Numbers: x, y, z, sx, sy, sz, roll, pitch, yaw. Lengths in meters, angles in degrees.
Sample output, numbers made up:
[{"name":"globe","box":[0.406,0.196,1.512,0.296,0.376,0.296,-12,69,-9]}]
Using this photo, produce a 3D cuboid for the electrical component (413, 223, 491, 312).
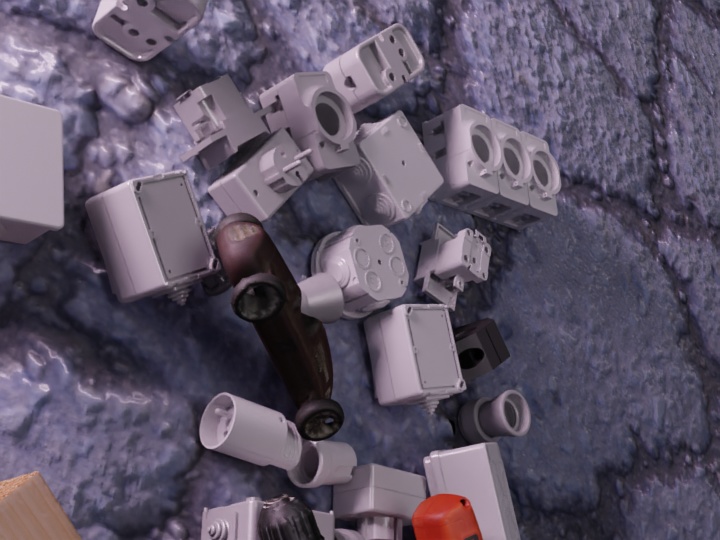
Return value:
[{"name":"electrical component","box":[0.091,-0.007,1.040,0.042,0.064,0.081,35,50,-32]}]

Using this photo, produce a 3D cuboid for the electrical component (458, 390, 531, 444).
[{"name":"electrical component","box":[0.127,0.141,1.020,0.045,0.055,0.045,20,60,-40]}]

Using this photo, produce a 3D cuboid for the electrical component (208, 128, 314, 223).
[{"name":"electrical component","box":[-0.070,-0.081,0.894,0.047,0.076,0.083,54,43,-16]}]

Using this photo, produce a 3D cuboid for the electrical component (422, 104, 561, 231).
[{"name":"electrical component","box":[0.142,-0.107,1.137,0.150,0.062,0.089,15,63,-42]}]

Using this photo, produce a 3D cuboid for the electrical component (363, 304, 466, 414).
[{"name":"electrical component","box":[0.047,0.083,0.957,0.062,0.061,0.096,2,72,-45]}]

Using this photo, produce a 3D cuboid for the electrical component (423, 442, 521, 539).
[{"name":"electrical component","box":[0.100,0.206,0.931,0.109,0.056,0.108,33,44,-74]}]

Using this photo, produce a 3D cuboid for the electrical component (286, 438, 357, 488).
[{"name":"electrical component","box":[-0.030,0.154,0.863,0.046,0.040,0.040,14,64,-49]}]

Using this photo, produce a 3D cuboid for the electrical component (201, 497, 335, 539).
[{"name":"electrical component","box":[-0.072,0.203,0.780,0.096,0.062,0.061,21,59,-40]}]

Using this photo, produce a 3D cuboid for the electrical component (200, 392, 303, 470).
[{"name":"electrical component","box":[-0.077,0.126,0.822,0.081,0.043,0.043,27,56,-37]}]

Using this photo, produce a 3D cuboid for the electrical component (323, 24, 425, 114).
[{"name":"electrical component","box":[0.010,-0.192,1.038,0.095,0.059,0.053,-41,104,-47]}]

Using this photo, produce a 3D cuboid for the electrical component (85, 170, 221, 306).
[{"name":"electrical component","box":[-0.152,-0.017,0.790,0.062,0.061,0.096,-21,93,-55]}]

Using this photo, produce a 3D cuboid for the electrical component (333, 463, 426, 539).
[{"name":"electrical component","box":[0.016,0.205,0.883,0.066,0.047,0.076,22,58,-39]}]

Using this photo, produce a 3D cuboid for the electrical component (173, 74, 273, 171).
[{"name":"electrical component","box":[-0.117,-0.124,0.890,0.063,0.042,0.081,58,42,-6]}]

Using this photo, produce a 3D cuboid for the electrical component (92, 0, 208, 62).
[{"name":"electrical component","box":[-0.160,-0.215,0.842,0.054,0.095,0.059,32,52,-33]}]

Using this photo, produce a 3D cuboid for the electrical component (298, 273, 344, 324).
[{"name":"electrical component","box":[-0.051,0.029,0.894,0.065,0.044,0.044,-13,83,-43]}]

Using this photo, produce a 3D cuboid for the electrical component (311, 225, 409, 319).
[{"name":"electrical component","box":[0.000,0.000,0.951,0.080,0.051,0.080,20,60,-40]}]

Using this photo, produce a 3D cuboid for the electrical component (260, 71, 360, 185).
[{"name":"electrical component","box":[-0.042,-0.127,0.958,0.050,0.056,0.089,-15,85,-48]}]

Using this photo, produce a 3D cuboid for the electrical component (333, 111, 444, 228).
[{"name":"electrical component","box":[0.025,-0.093,1.019,0.099,0.048,0.099,57,43,-12]}]

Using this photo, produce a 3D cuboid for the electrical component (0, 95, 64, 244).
[{"name":"electrical component","box":[-0.250,-0.068,0.720,0.100,0.048,0.099,11,66,-43]}]

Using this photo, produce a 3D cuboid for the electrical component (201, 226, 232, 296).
[{"name":"electrical component","box":[-0.118,-0.014,0.840,0.062,0.048,0.048,47,45,-12]}]
